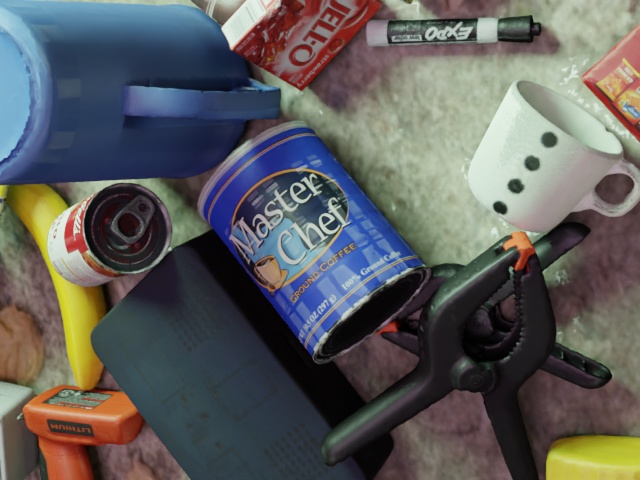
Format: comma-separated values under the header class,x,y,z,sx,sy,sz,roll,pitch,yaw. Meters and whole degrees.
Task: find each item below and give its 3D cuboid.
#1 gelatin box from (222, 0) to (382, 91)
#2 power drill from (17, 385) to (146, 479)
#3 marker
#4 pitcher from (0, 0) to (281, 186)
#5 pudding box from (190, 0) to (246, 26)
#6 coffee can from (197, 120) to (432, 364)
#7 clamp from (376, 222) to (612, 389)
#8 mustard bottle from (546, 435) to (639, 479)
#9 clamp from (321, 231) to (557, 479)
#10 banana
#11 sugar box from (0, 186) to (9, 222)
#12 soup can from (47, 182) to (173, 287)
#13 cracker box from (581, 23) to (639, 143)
class,x,y,z,sx,sy,sz,roll,pitch,yaw
gelatin box,-0.012,-0.156,0.748,0.089,0.073,0.030,-43,48,22
power drill,-0.179,0.223,0.901,0.185,0.057,0.188,5,104,18
marker,0.092,-0.146,0.744,0.121,0.020,0.020,2,103,19
pitcher,-0.145,-0.098,0.714,0.149,0.242,0.145,-39,83,22
pudding box,-0.052,-0.212,0.768,0.090,0.039,0.114,41,112,5
coffee can,-0.005,0.001,0.750,0.103,0.102,0.140,-46,71,22
clamp,0.126,0.062,0.770,0.172,0.039,0.120,-15,93,27
mustard bottle,0.213,0.240,0.769,0.096,0.058,0.192,0,103,14
clamp,0.113,0.095,0.737,0.164,0.036,0.210,20,112,-12
banana,-0.212,0.028,0.883,0.070,0.037,0.198,-21,93,46
sugar box,-0.288,-0.065,0.839,0.093,0.048,0.176,14,92,-13
soup can,-0.163,-0.002,0.815,0.102,0.068,0.068,-15,99,60
cracker box,0.296,-0.116,0.653,0.164,0.072,0.214,47,111,3
